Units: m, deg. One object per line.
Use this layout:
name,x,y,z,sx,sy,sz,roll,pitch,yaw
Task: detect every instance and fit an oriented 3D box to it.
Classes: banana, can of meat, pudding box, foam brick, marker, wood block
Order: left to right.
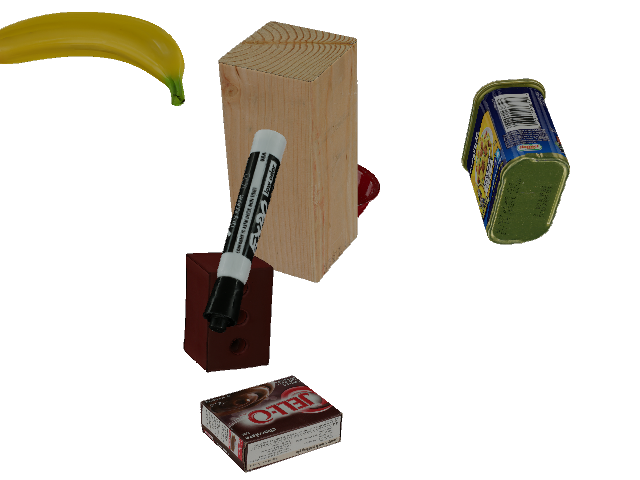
banana,-0.191,-0.161,0.885,0.198,0.069,0.037,13,-39,18
foam brick,-0.069,0.051,0.798,0.052,0.078,0.051,-4,14,-26
marker,-0.042,-0.006,0.589,0.020,0.121,0.020,11,-24,5
pudding box,-0.048,0.178,1.047,0.113,0.039,0.090,-14,25,-31
wood block,-0.024,-0.078,0.956,0.091,0.206,0.090,16,40,23
can of meat,0.150,-0.059,0.826,0.057,0.084,0.102,-4,-40,-6

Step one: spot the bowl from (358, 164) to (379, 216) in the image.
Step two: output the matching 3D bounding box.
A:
bowl,-0.014,-0.049,1.245,0.162,0.055,0.162,6,27,-3
